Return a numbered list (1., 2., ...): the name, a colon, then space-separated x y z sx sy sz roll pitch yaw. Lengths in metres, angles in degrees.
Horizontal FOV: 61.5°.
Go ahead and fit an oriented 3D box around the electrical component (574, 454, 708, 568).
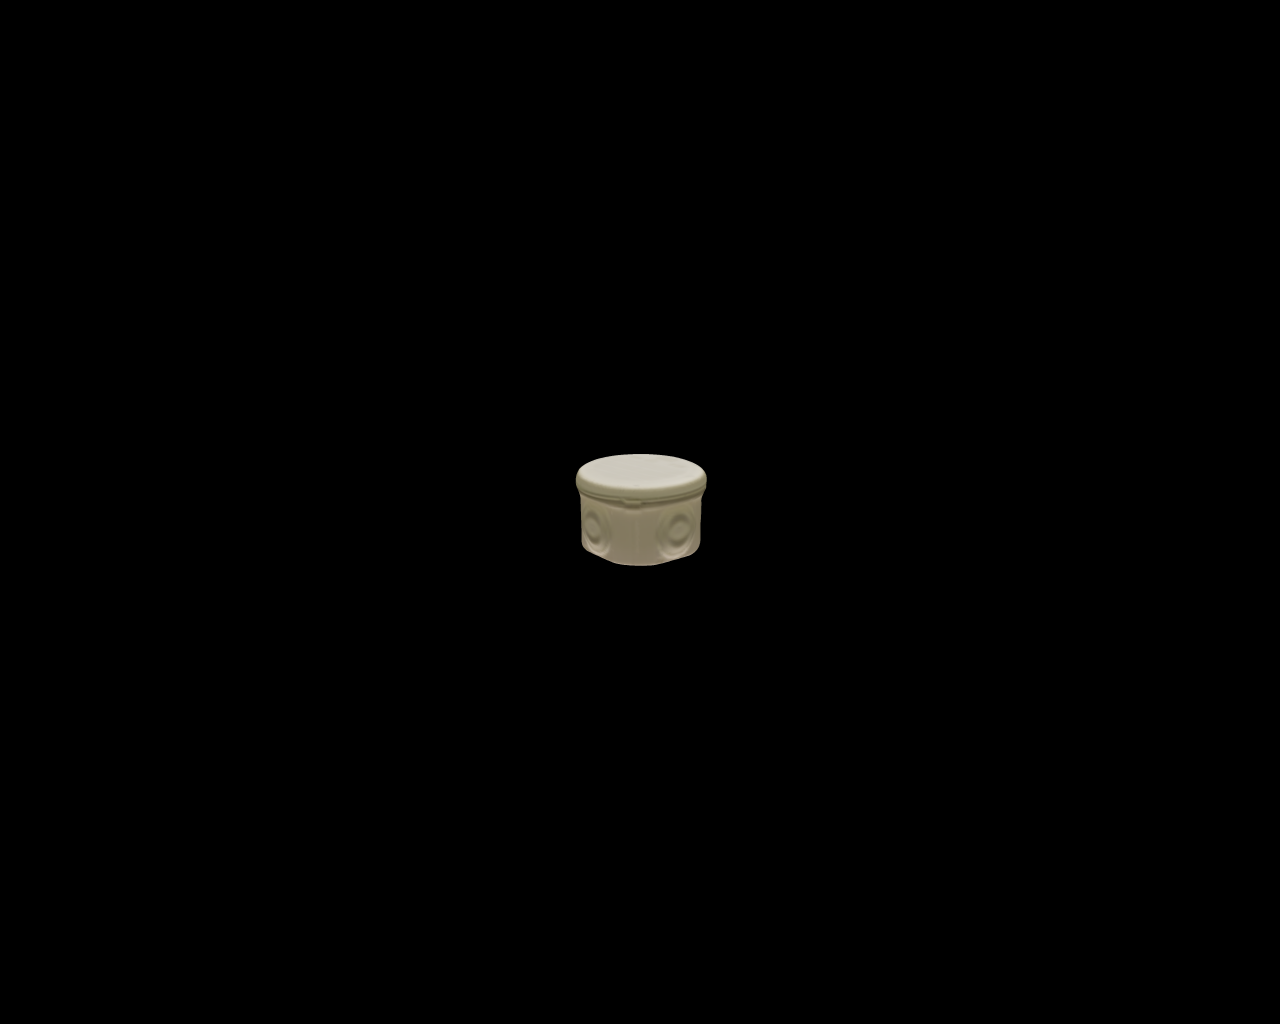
1. electrical component: 0.001 -0.003 0.650 0.080 0.051 0.080 0 18 0
